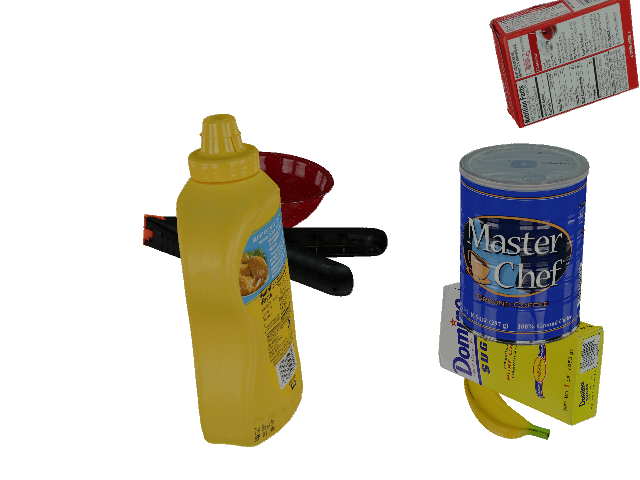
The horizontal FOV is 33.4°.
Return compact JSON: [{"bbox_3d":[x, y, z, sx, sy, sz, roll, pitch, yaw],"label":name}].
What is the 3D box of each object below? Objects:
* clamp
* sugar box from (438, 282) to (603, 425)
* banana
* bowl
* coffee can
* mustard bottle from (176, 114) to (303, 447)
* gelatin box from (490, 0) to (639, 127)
[{"bbox_3d":[-0.052,0.007,0.895,0.210,0.036,0.164,6,12,5],"label":"clamp"},{"bbox_3d":[0.194,0.107,1.059,0.048,0.093,0.177,-12,20,-40],"label":"sugar box"},{"bbox_3d":[0.206,0.184,1.276,0.069,0.037,0.198,9,23,-15],"label":"banana"},{"bbox_3d":[-0.066,-0.056,1.311,0.162,0.055,0.162,5,26,-2],"label":"bowl"},{"bbox_3d":[0.166,0.001,0.883,0.103,0.140,0.103,-2,22,1],"label":"coffee can"},{"bbox_3d":[-0.049,0.019,0.638,0.058,0.192,0.096,2,22,18],"label":"mustard bottle"},{"bbox_3d":[0.164,-0.125,0.717,0.089,0.073,0.030,-18,37,3],"label":"gelatin box"}]
